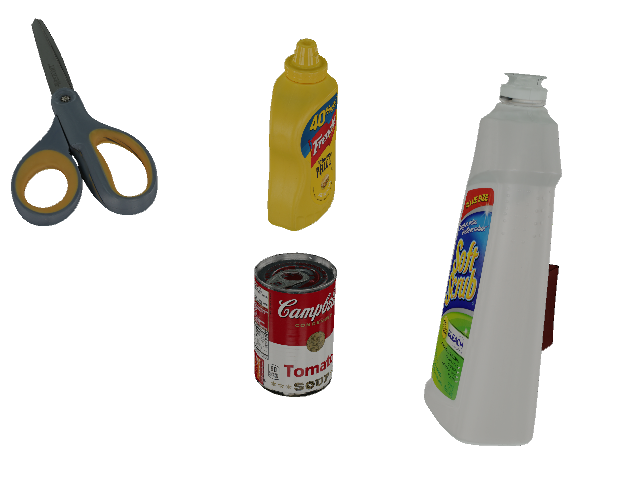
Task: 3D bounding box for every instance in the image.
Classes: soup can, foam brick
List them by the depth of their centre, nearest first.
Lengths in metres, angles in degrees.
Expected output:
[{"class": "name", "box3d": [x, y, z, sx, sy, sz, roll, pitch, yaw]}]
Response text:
[{"class": "soup can", "box3d": [-0.022, 0.070, 0.891, 0.068, 0.102, 0.068, 1, 25, -1]}, {"class": "foam brick", "box3d": [0.186, 0.061, 0.990, 0.053, 0.078, 0.051, 8, 14, 29]}]

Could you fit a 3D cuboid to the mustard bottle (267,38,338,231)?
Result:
[{"class": "mustard bottle", "box3d": [-0.016, -0.110, 1.058, 0.058, 0.192, 0.096, 20, 41, 21]}]

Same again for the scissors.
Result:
[{"class": "scissors", "box3d": [-0.177, -0.076, 0.687, 0.096, 0.016, 0.202, -29, 55, -23]}]

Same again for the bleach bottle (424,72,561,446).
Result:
[{"class": "bleach bottle", "box3d": [0.125, 0.010, 0.746, 0.068, 0.251, 0.102, 3, 13, -10]}]
